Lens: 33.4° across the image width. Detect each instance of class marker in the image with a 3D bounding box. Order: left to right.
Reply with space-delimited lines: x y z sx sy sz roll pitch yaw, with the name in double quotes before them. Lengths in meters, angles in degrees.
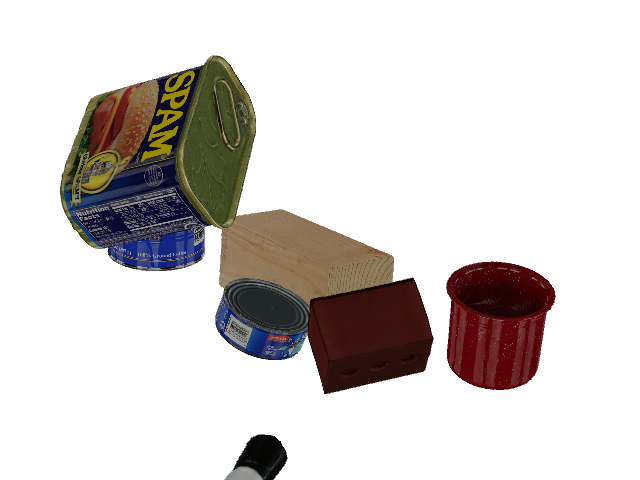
"marker" -0.041 0.112 0.414 0.020 0.020 0.121 0 23 21

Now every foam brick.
"foam brick" 0.034 0.068 0.753 0.078 0.051 0.053 -12 -33 -11

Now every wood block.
"wood block" -0.021 0.037 1.208 0.090 0.090 0.206 -9 21 -37

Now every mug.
"mug" 0.153 0.070 0.947 0.093 0.081 0.117 -1 30 -4

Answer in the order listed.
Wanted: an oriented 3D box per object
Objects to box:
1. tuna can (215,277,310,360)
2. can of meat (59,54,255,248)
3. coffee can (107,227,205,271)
"tuna can" -0.052 0.072 0.973 0.086 0.034 0.086 17 25 -9
"can of meat" -0.091 -0.048 0.598 0.084 0.102 0.057 -11 -44 23
"coffee can" -0.168 -0.053 1.099 0.103 0.140 0.103 3 23 -2
